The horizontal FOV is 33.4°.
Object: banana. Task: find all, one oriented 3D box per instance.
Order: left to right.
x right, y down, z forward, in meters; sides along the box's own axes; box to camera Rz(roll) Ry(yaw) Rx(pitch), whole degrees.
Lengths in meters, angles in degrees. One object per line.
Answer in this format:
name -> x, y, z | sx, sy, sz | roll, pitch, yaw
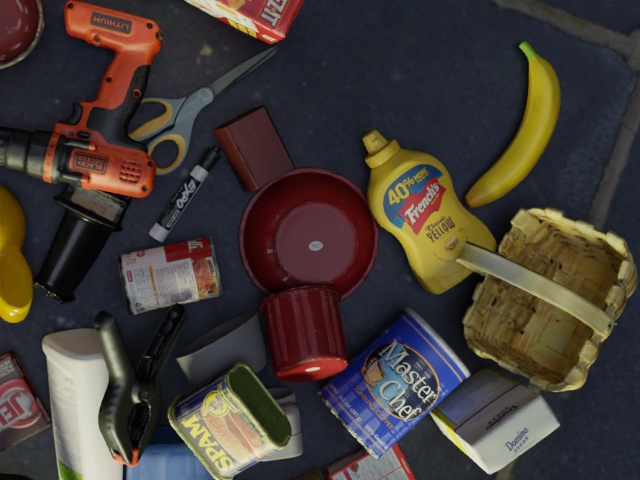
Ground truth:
banana -> 0.227, -0.122, 1.210 | 0.070, 0.037, 0.198 | 19, 91, 9

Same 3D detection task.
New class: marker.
marker -> -0.146, -0.052, 1.164 | 0.020, 0.020, 0.121 | 34, 90, -11

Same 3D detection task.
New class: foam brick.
foam brick -> -0.071, -0.098, 1.150 | 0.051, 0.053, 0.078 | -30, 101, -18

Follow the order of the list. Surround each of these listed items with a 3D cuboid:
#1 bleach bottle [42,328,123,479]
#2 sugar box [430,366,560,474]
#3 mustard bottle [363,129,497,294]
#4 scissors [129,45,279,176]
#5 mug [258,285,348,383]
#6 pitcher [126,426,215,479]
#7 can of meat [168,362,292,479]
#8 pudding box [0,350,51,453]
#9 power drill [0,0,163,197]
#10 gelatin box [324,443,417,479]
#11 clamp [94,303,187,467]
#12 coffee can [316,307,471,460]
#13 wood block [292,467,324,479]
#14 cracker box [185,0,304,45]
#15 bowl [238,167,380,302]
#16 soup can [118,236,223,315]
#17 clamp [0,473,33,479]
bleach bottle -> -0.250, 0.229, 1.148 | 0.067, 0.103, 0.251 | -8, 106, -36
sugar box -> 0.185, 0.193, 1.163 | 0.093, 0.176, 0.048 | -35, 100, -4
mustard bottle -> 0.108, -0.040, 1.186 | 0.096, 0.058, 0.191 | -37, 100, -5
scissors -> -0.126, -0.136, 1.160 | 0.201, 0.016, 0.096 | -19, 100, -6
mug -> -0.010, 0.107, 1.161 | 0.093, 0.117, 0.081 | -19, 65, 19
pitcher -> -0.140, 0.330, 1.148 | 0.149, 0.145, 0.243 | -3, 94, -12
can of meat -> -0.089, 0.185, 1.088 | 0.084, 0.057, 0.102 | -33, 98, 26
pudding box -> -0.359, 0.184, 1.145 | 0.113, 0.039, 0.090 | -27, 101, -5
power drill -> -0.248, -0.148, 1.107 | 0.184, 0.057, 0.187 | 13, 87, -8
gelatin box -> 0.060, 0.275, 1.227 | 0.089, 0.030, 0.073 | -29, 101, -5
clamp -> -0.183, 0.144, 1.097 | 0.120, 0.039, 0.171 | -12, 113, -46
coffee can -> 0.081, 0.158, 1.181 | 0.140, 0.103, 0.103 | -42, 101, -3
wood block -> 0.007, 0.376, 1.199 | 0.090, 0.090, 0.206 | -26, 99, -7
cracker box -> -0.122, -0.278, 1.070 | 0.213, 0.164, 0.072 | 27, 93, -11
bowl -> -0.008, 0.001, 1.174 | 0.162, 0.055, 0.162 | -1, 96, -9
soup can -> -0.160, 0.039, 1.147 | 0.102, 0.068, 0.068 | -11, 98, -7
clamp -> -0.347, 0.263, 1.110 | 0.210, 0.036, 0.165 | 17, 117, 6
